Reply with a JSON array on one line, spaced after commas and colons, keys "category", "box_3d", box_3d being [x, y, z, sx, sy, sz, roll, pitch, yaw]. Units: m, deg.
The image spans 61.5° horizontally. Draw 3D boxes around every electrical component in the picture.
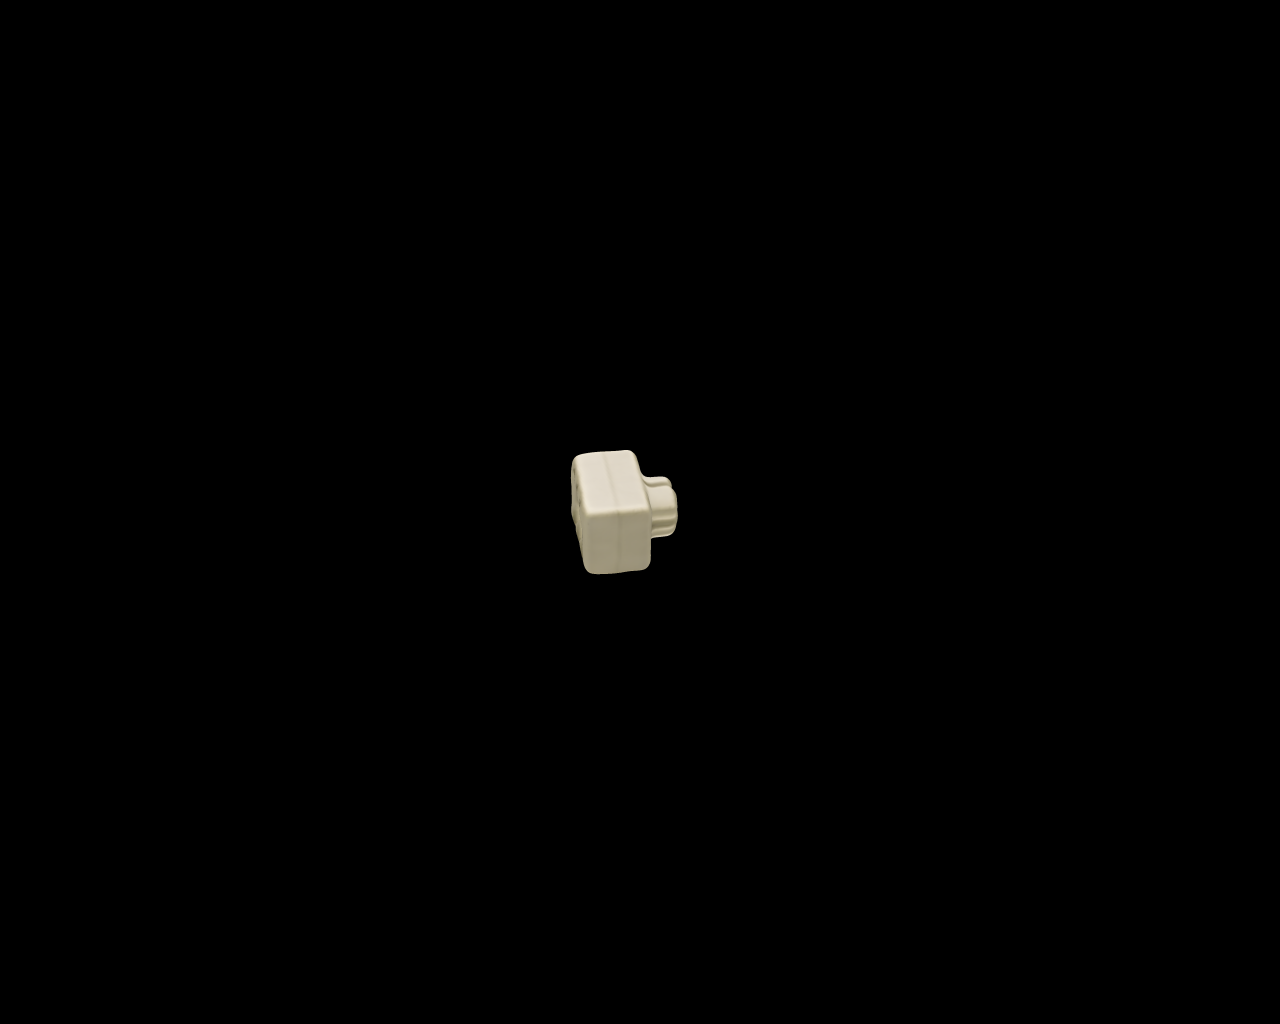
[{"category": "electrical component", "box_3d": [0.001, -0.003, 0.650, 0.077, 0.047, 0.066, -6, 37, -7]}]
